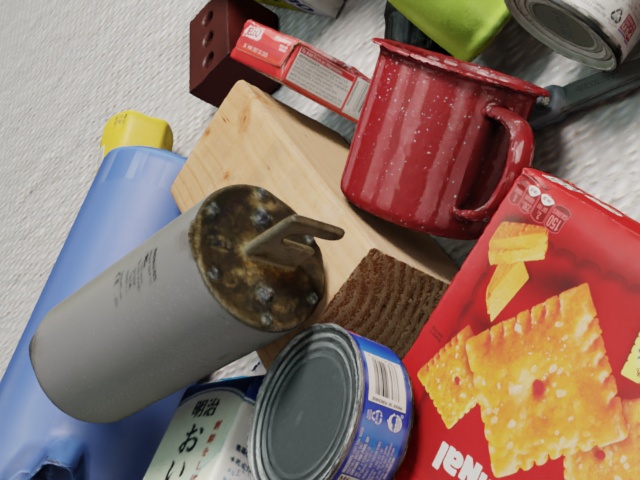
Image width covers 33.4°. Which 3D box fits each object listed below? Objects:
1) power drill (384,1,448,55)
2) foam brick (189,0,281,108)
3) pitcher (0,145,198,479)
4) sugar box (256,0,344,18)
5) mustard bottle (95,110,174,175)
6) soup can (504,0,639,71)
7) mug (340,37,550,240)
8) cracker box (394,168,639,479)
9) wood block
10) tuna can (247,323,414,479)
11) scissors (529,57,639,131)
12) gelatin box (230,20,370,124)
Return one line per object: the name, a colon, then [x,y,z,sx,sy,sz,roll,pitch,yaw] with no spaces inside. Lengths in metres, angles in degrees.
power drill: [0.001,-0.196,0.677,0.188,0.057,0.184,6,77,8]
foam brick: [-0.066,-0.144,0.820,0.053,0.051,0.078,-36,44,36]
pitcher: [-0.138,0.066,0.738,0.149,0.144,0.243,5,70,41]
sugar box: [-0.057,-0.215,0.815,0.176,0.093,0.048,33,98,55]
mustard bottle: [-0.167,-0.002,0.858,0.096,0.058,0.191,148,136,-65]
soup can: [0.144,-0.141,0.514,0.102,0.068,0.069,-55,35,0]
mug: [0.065,-0.046,0.534,0.117,0.093,0.081,36,114,53]
cracker box: [0.094,0.095,0.448,0.214,0.072,0.164,-59,35,10]
wood block: [-0.005,0.001,0.619,0.090,0.090,0.206,-56,36,15]
tuna can: [0.004,0.083,0.488,0.086,0.033,0.086,-38,40,40]
scissors: [0.115,-0.084,0.576,0.202,0.016,0.096,-34,48,37]
gelatin box: [-0.003,-0.105,0.680,0.030,0.089,0.073,-62,35,6]
